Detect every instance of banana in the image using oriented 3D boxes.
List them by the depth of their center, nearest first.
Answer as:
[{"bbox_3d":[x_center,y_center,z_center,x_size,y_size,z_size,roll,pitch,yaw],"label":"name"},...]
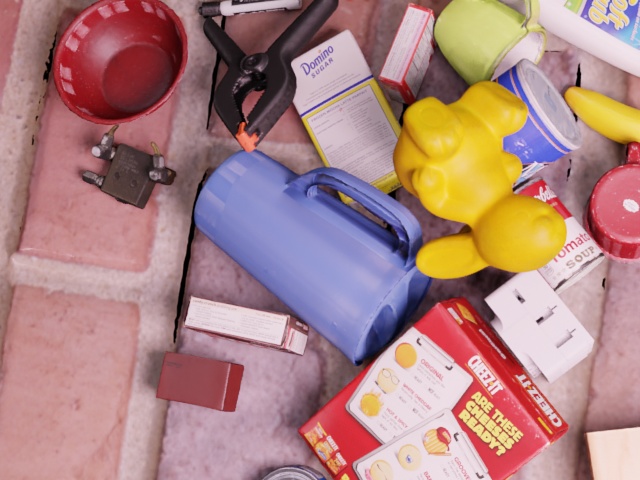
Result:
[{"bbox_3d":[0.346,-0.118,1.081,0.198,0.037,0.069,6,55,12],"label":"banana"}]

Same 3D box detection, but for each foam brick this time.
[{"bbox_3d":[-0.127,0.152,1.144,0.078,0.051,0.053,9,82,16],"label":"foam brick"}]

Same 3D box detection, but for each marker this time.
[{"bbox_3d":[-0.081,-0.268,1.221,0.121,0.020,0.020,-3,80,13],"label":"marker"}]

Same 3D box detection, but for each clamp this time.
[{"bbox_3d":[-0.056,-0.187,1.145,0.165,0.036,0.210,-15,50,19],"label":"clamp"}]

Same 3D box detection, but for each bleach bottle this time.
[{"bbox_3d":[0.311,-0.232,1.095,0.251,0.068,0.102,32,83,14],"label":"bleach bottle"}]

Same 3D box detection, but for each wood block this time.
[{"bbox_3d":[0.308,0.278,0.992,0.090,0.090,0.206,-9,78,12],"label":"wood block"}]

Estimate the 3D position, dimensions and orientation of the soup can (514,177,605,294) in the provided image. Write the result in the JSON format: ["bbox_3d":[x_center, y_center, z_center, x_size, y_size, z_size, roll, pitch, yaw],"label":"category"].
[{"bbox_3d":[0.228,-0.003,1.072,0.068,0.068,0.102,-38,75,5],"label":"soup can"}]

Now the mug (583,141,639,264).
[{"bbox_3d":[0.308,-0.040,1.051,0.093,0.081,0.117,5,82,15],"label":"mug"}]

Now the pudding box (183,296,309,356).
[{"bbox_3d":[-0.076,0.091,1.121,0.113,0.090,0.039,8,82,15],"label":"pudding box"}]

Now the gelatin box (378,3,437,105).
[{"bbox_3d":[0.096,-0.197,1.136,0.030,0.073,0.089,20,86,16],"label":"gelatin box"}]

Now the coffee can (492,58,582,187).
[{"bbox_3d":[0.173,-0.099,1.064,0.140,0.102,0.103,-34,73,26],"label":"coffee can"}]

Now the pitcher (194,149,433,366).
[{"bbox_3d":[-0.007,0.001,1.097,0.243,0.145,0.149,36,85,20],"label":"pitcher"}]

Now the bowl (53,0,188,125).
[{"bbox_3d":[-0.220,-0.197,1.220,0.162,0.055,0.162,-4,73,12],"label":"bowl"}]

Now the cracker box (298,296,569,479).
[{"bbox_3d":[0.106,0.184,1.035,0.214,0.072,0.164,-45,73,26],"label":"cracker box"}]

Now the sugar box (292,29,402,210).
[{"bbox_3d":[0.033,-0.130,1.156,0.093,0.048,0.176,-27,72,9],"label":"sugar box"}]

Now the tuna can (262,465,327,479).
[{"bbox_3d":[-0.027,0.277,1.106,0.086,0.033,0.086,-2,80,13],"label":"tuna can"}]
